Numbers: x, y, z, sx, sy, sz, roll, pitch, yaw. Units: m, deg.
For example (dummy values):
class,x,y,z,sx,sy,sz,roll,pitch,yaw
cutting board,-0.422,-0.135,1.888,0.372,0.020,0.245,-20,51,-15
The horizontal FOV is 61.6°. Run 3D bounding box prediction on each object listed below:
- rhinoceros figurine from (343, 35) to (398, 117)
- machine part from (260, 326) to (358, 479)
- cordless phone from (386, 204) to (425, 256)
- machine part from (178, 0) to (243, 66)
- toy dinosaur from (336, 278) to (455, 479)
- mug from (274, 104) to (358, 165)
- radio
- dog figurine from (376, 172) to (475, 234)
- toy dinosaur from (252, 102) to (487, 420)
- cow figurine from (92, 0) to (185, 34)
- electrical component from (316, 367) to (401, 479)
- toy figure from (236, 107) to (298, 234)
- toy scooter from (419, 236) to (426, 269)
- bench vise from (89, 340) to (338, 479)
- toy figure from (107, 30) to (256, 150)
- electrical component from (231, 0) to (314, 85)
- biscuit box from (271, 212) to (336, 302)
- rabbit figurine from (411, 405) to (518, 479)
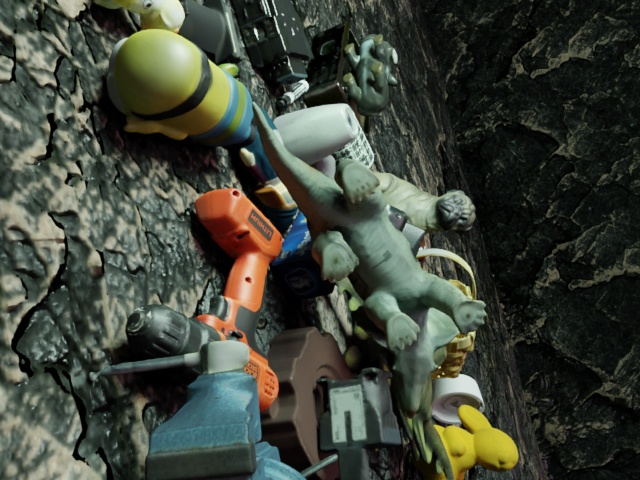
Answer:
class,x,y,z,sx,sy,sz,roll,pitch,yaw
rhinoceros figurine,0.096,-0.292,0.932,0.112,0.073,0.190,52,34,-38
machine part,-0.008,0.186,0.601,0.179,0.056,0.179,44,38,-48
cordless phone,0.067,0.000,0.870,0.184,0.089,0.146,23,87,-32
machine part,-0.133,-0.248,0.615,0.139,0.039,0.084,-27,108,-69
toy dinosaur,0.121,0.223,0.822,0.470,0.105,0.198,54,37,-21
mug,0.002,-0.153,0.771,0.109,0.107,0.080,-31,106,-64
radio,0.038,-0.284,0.978,0.131,0.073,0.230,54,30,-40
dog figurine,0.183,-0.076,1.010,0.121,0.191,0.172,39,38,-67
toy dinosaur,0.052,0.016,0.616,0.404,0.131,0.192,57,-8,-11
cow figurine,-0.180,-0.264,0.475,0.098,0.068,0.167,-28,98,-61
electrical component,0.040,0.193,0.542,0.047,0.075,0.119,32,43,-53
toy figure,-0.062,-0.079,0.647,0.064,0.058,0.154,-30,109,-27
toy scooter,0.178,0.007,1.114,0.135,0.075,0.183,-56,131,-63
bench vise,-0.059,0.191,0.415,0.240,0.129,0.223,67,4,-74
toy figure,-0.118,-0.138,0.511,0.180,0.089,0.082,16,55,-61
electrical component,-0.063,-0.293,0.776,0.115,0.058,0.134,-36,108,-64
biscuit box,-0.001,-0.002,0.727,0.062,0.059,0.203,65,24,-24
rabbit figurine,0.267,0.378,0.957,0.162,0.173,0.121,-34,104,-61
